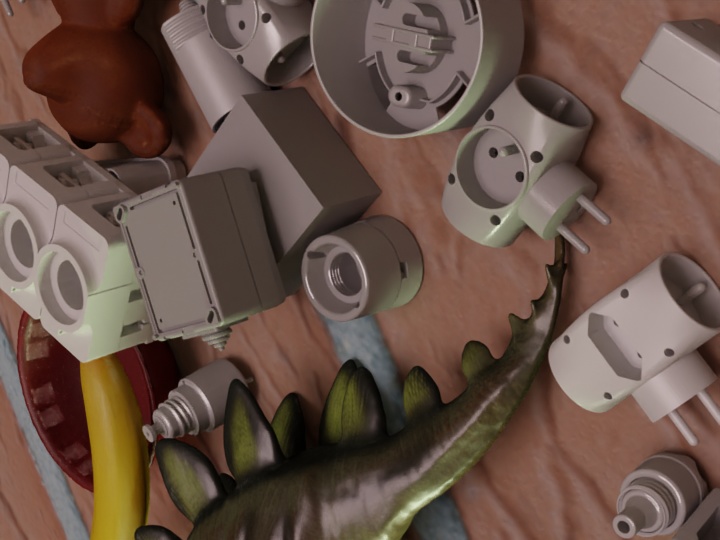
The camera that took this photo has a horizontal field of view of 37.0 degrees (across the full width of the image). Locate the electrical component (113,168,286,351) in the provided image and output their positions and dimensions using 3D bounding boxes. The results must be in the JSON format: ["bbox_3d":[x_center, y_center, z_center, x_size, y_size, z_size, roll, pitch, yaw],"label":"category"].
[{"bbox_3d":[-0.085,-0.003,0.604,0.062,0.061,0.096,-15,93,42],"label":"electrical component"}]

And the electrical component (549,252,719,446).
[{"bbox_3d":[0.141,0.045,0.507,0.079,0.043,0.077,55,130,14],"label":"electrical component"}]

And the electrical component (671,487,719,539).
[{"bbox_3d":[0.186,0.160,0.502,0.083,0.047,0.075,28,133,32],"label":"electrical component"}]

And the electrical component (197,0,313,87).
[{"bbox_3d":[-0.050,-0.159,0.611,0.077,0.044,0.079,53,130,16],"label":"electrical component"}]

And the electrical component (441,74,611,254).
[{"bbox_3d":[0.088,-0.041,0.527,0.079,0.044,0.077,46,128,22],"label":"electrical component"}]

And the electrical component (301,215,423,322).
[{"bbox_3d":[0.000,0.000,0.613,0.055,0.047,0.055,13,111,38],"label":"electrical component"}]

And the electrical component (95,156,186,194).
[{"bbox_3d":[-0.172,-0.036,0.743,0.113,0.057,0.078,2,104,40],"label":"electrical component"}]

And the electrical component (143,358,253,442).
[{"bbox_3d":[-0.109,0.090,0.717,0.040,0.078,0.040,31,136,36],"label":"electrical component"}]

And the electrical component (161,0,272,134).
[{"bbox_3d":[-0.088,-0.128,0.654,0.043,0.043,0.081,-35,79,41],"label":"electrical component"}]

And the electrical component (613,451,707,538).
[{"bbox_3d":[0.140,0.111,0.516,0.035,0.061,0.035,13,110,37],"label":"electrical component"}]

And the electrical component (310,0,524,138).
[{"bbox_3d":[0.030,-0.116,0.538,0.099,0.064,0.099,9,102,49],"label":"electrical component"}]

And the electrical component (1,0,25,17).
[{"bbox_3d":[-0.262,-0.222,0.775,0.077,0.043,0.079,-28,84,42],"label":"electrical component"}]

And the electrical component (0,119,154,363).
[{"bbox_3d":[-0.195,-0.021,0.685,0.150,0.062,0.089,35,123,28],"label":"electrical component"}]

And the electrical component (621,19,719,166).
[{"bbox_3d":[0.168,-0.083,0.445,0.083,0.047,0.075,41,125,25],"label":"electrical component"}]
